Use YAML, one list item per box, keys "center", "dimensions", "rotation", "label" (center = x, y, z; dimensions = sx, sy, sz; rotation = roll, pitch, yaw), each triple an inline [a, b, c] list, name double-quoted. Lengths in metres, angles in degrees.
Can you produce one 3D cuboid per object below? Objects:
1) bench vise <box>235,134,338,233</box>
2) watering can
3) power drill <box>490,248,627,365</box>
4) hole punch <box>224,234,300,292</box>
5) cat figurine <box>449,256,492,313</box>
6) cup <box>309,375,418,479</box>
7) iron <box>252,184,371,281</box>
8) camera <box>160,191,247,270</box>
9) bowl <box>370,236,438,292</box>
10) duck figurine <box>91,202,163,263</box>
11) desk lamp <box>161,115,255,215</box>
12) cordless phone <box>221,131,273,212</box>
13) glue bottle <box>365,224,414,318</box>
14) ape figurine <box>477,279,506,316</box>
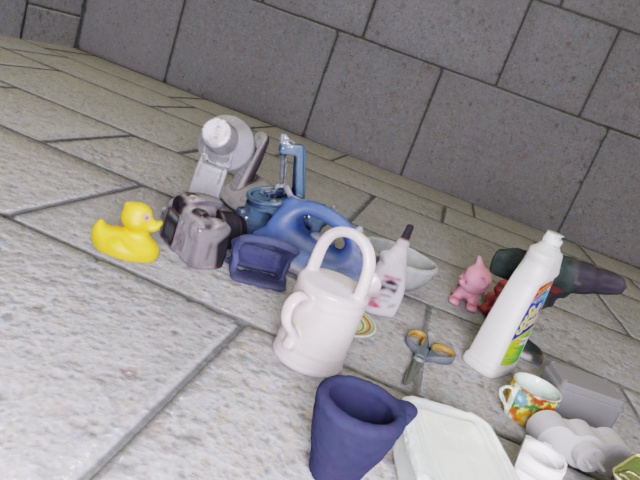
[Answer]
- center: [-0.056, -0.102, 1.193]
  dimensions: [0.208, 0.220, 0.121]
  rotation: [8, 20, -36]
  label: "bench vise"
- center: [0.016, 0.073, 0.763]
  dimensions: [0.100, 0.194, 0.173]
  rotation: [24, 17, 12]
  label: "watering can"
- center: [0.413, 0.118, 1.066]
  dimensions: [0.229, 0.208, 0.076]
  rotation: [24, 17, 13]
  label: "power drill"
- center: [-0.100, 0.023, 0.967]
  dimensions: [0.109, 0.091, 0.101]
  rotation: [14, 17, -19]
  label: "hole punch"
- center: [0.329, 0.088, 1.225]
  dimensions: [0.067, 0.118, 0.128]
  rotation: [23, 16, 10]
  label: "cat figurine"
- center: [0.037, 0.196, 0.567]
  dimensions: [0.118, 0.095, 0.091]
  rotation: [10, 19, -33]
  label: "cup"
- center: [0.010, 0.004, 1.071]
  dimensions: [0.257, 0.141, 0.119]
  rotation: [25, 17, 16]
  label: "iron"
- center: [-0.186, -0.022, 0.992]
  dimensions: [0.137, 0.101, 0.142]
  rotation: [6, 22, -41]
  label: "camera"
- center: [0.154, 0.060, 1.183]
  dimensions: [0.167, 0.075, 0.167]
  rotation: [19, 16, -5]
  label: "bowl"
- center: [-0.293, -0.019, 0.882]
  dimensions: [0.105, 0.086, 0.077]
  rotation: [16, 17, -15]
  label: "duck figurine"
- center: [-0.216, -0.149, 1.163]
  dimensions: [0.118, 0.213, 0.203]
  rotation: [20, 16, -2]
  label: "desk lamp"
- center: [-0.145, -0.146, 1.289]
  dimensions: [0.094, 0.185, 0.147]
  rotation: [6, 21, -40]
  label: "cordless phone"
- center: [0.125, 0.051, 1.002]
  dimensions: [0.078, 0.173, 0.037]
  rotation: [13, 18, -23]
  label: "glue bottle"
- center: [0.385, 0.124, 1.221]
  dimensions: [0.076, 0.092, 0.078]
  rotation: [26, 17, 18]
  label: "ape figurine"
